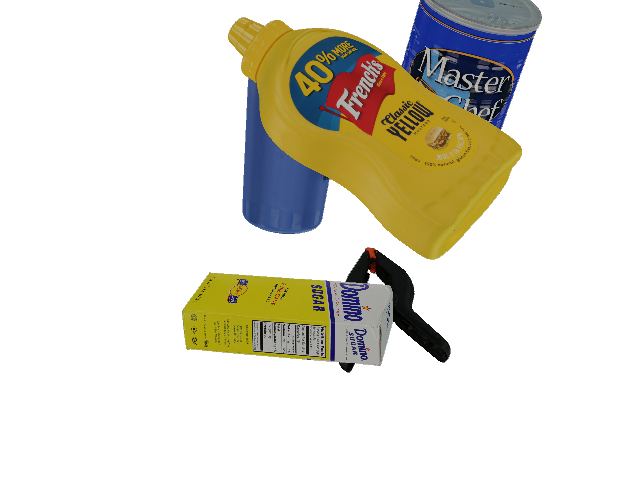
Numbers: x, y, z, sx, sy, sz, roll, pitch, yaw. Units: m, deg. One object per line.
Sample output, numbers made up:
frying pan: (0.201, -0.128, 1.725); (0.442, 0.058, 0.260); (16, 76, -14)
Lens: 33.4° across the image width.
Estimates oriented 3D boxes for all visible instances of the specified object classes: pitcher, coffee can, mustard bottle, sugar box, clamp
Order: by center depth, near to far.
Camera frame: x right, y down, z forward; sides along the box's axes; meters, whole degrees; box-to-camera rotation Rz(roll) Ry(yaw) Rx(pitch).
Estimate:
mustard bottle: (0.021, -0.077, 0.650); (0.192, 0.096, 0.058); (37, -33, 13)
coffee can: (0.120, -0.144, 0.926); (0.102, 0.140, 0.103); (10, 35, -7)
sugar box: (-0.026, 0.068, 0.956); (0.176, 0.048, 0.093); (1, 21, 10)
clamp: (0.080, 0.077, 1.189); (0.120, 0.171, 0.039); (5, -43, -4)
pitcher: (-0.028, -0.134, 1.377); (0.144, 0.243, 0.149); (-3, 25, -22)
